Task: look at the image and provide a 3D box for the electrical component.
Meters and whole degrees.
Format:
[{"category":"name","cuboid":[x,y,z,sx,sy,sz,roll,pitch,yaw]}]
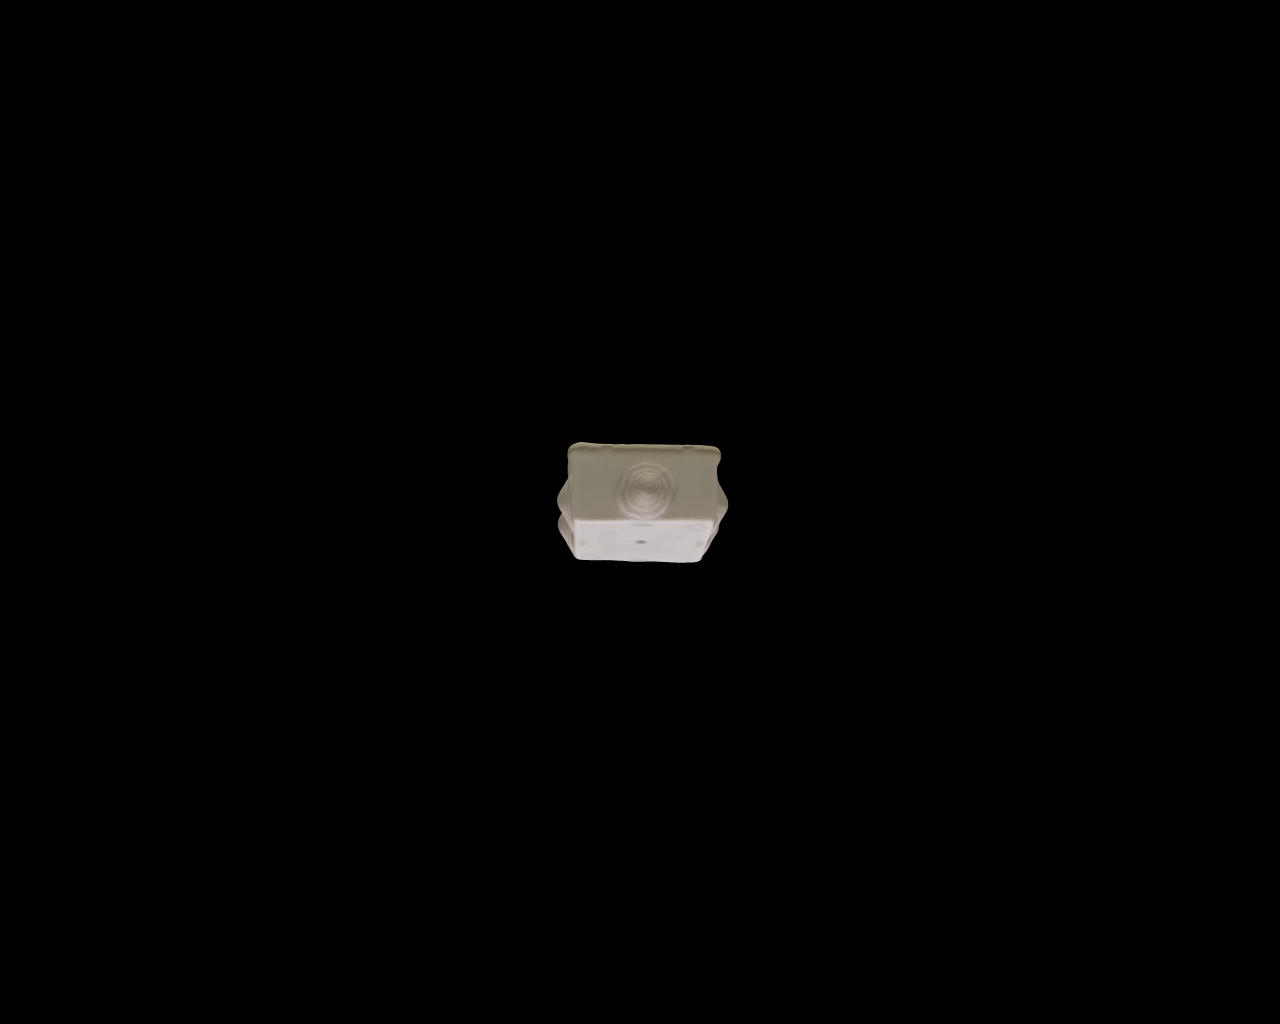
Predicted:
[{"category":"electrical component","cuboid":[0.001,-0.003,0.650,0.100,0.048,0.099,1,-19,-3]}]
